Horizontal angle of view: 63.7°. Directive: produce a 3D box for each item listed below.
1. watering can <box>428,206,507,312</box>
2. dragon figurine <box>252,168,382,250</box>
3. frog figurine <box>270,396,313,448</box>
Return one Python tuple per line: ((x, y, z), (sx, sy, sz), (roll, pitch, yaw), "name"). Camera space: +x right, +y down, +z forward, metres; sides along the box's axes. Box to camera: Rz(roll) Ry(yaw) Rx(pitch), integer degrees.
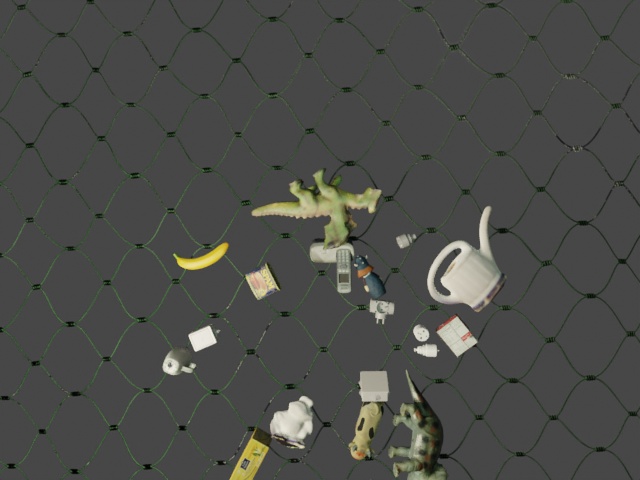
((0.508, 0.079, 1.667), (0.224, 0.104, 0.347), (40, 92, 2), "watering can")
((0.005, -0.084, 1.660), (0.410, 0.121, 0.246), (-27, 72, 1), "dragon figurine")
((-0.087, 0.598, 1.709), (0.137, 0.120, 0.163), (12, 55, 11), "frog figurine")
